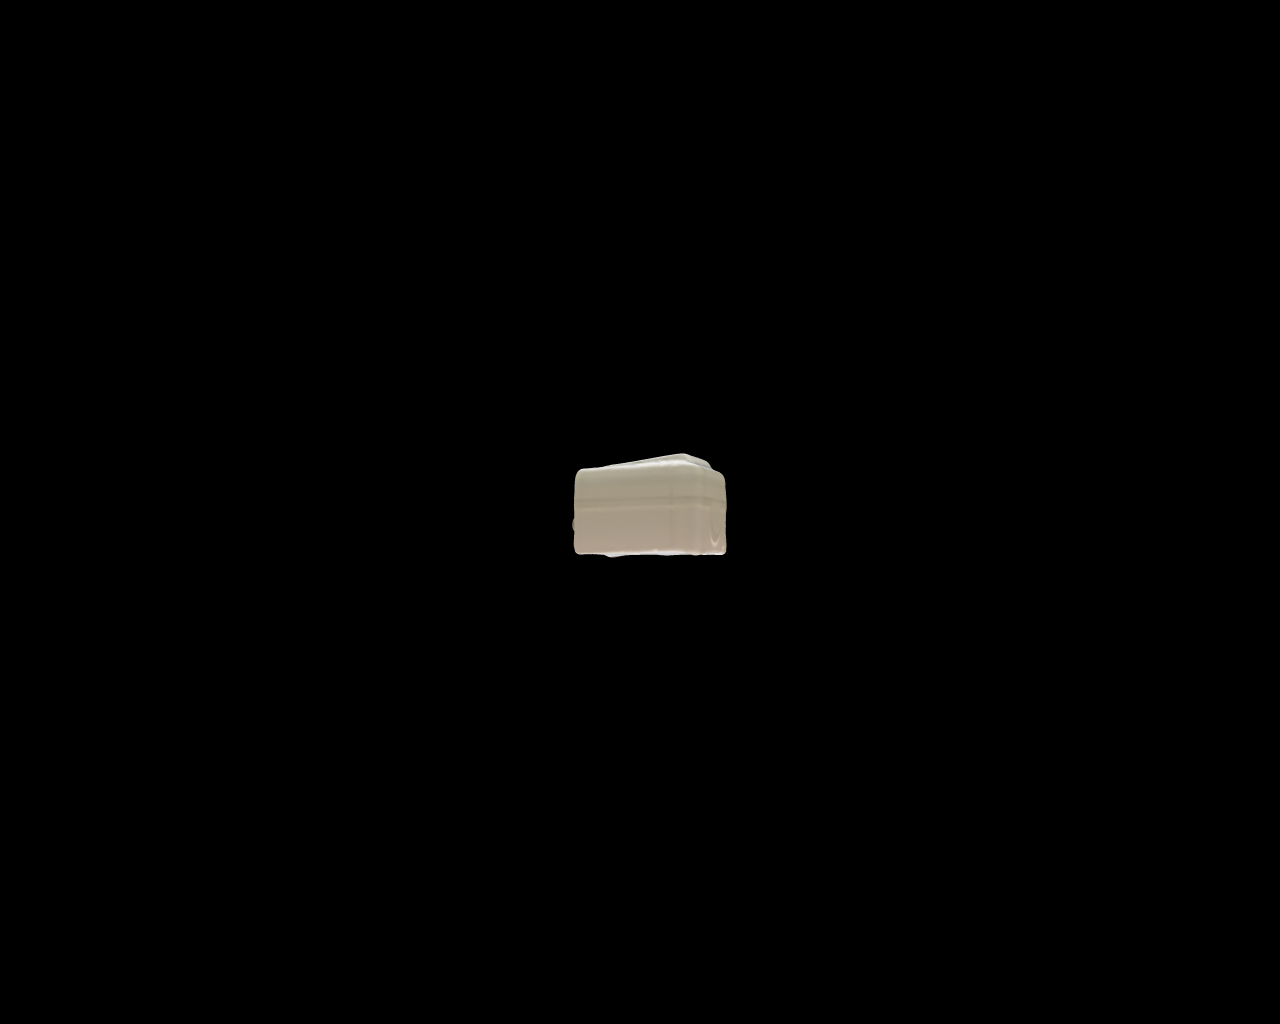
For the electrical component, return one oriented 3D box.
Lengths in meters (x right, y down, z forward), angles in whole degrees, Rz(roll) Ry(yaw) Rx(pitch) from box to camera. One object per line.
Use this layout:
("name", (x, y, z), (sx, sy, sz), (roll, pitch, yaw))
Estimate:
("electrical component", (0.001, -0.003, 0.650), (0.096, 0.061, 0.062), (-1, -4, 20))
